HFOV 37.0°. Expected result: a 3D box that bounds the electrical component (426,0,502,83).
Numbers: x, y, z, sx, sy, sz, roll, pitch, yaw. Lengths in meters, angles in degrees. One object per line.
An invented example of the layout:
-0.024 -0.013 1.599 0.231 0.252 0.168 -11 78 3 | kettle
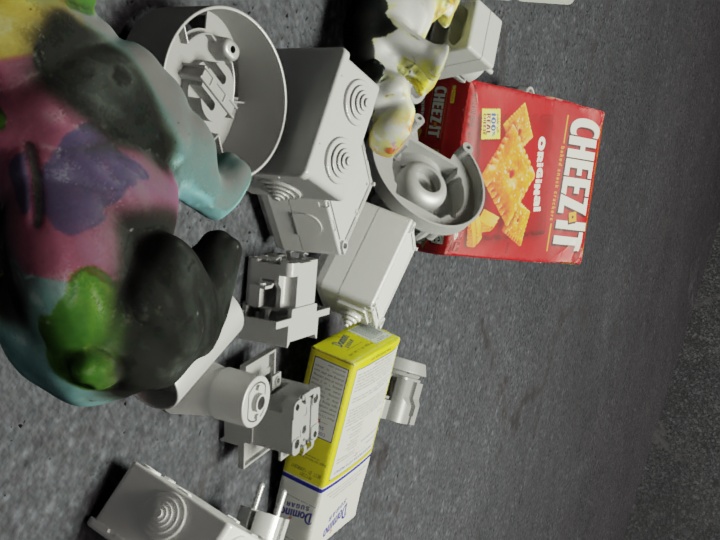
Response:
0.085 -0.185 0.923 0.076 0.083 0.047 29 67 -43 | electrical component

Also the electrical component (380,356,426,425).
0.028 0.107 0.991 0.078 0.058 0.057 25 80 -66 | electrical component

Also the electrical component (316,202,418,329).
0.000 0.000 0.873 0.061 0.061 0.096 76 38 -69 | electrical component

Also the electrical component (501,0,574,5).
0.103 -0.270 0.873 0.089 0.150 0.061 70 37 -49 | electrical component

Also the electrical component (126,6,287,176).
-0.093 -0.104 0.623 0.099 0.064 0.099 -39 135 -55 | electrical component

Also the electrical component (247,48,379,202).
-0.043 -0.093 0.698 0.048 0.100 0.099 32 70 -50 | electrical component

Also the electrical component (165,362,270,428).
-0.093 0.079 0.703 0.044 0.065 0.044 -39 135 -55 | electrical component

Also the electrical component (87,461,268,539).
-0.107 0.168 0.674 0.048 0.100 0.099 -58 151 -13 | electrical component

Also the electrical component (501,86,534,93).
0.162 -0.181 1.167 0.040 0.046 0.040 -38 134 -55 | electrical component

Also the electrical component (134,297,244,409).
-0.113 0.032 0.663 0.077 0.044 0.079 -52 145 -45 | electrical component

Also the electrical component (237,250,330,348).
-0.057 0.019 0.783 0.081 0.042 0.063 -12 110 -64 | electrical component

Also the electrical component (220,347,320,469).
-0.064 0.103 0.780 0.042 0.064 0.081 -31 128 -60 | electrical component

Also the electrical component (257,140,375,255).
-0.031 -0.066 0.787 0.061 0.061 0.096 76 27 -44 | electrical component

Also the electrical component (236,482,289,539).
-0.074 0.192 0.772 0.047 0.083 0.075 44 61 -62 | electrical component

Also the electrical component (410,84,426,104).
0.028 -0.163 0.882 0.055 0.047 0.055 -39 135 -55 | electrical component
